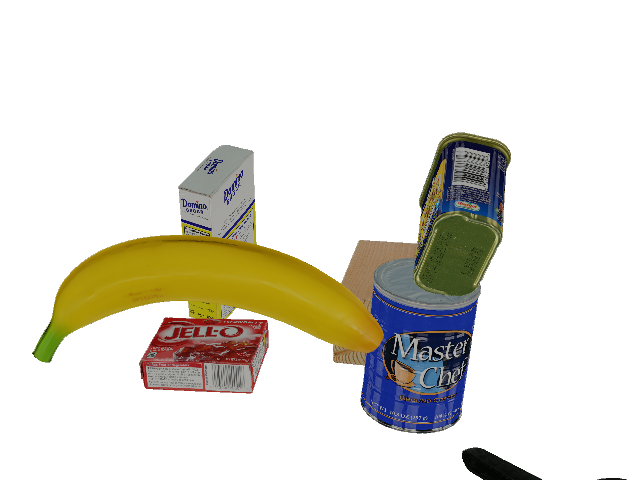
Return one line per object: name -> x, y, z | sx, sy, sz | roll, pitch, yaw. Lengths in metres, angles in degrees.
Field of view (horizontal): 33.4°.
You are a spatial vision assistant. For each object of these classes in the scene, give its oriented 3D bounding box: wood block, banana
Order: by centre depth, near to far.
banana -> -0.062, 0.030, 0.602 | 0.197, 0.070, 0.037 | -1, 20, -3
wood block -> 0.077, 0.077, 1.375 | 0.091, 0.090, 0.206 | 4, 21, 9

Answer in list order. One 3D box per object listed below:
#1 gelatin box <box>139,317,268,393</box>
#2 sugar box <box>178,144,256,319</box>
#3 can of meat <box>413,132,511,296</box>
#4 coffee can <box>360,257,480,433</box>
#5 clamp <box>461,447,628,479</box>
gelatin box -> -0.091, 0.089, 0.848 | 0.089, 0.030, 0.073 | 1, 23, 8
sugar box -> -0.107, -0.005, 1.134 | 0.048, 0.176, 0.093 | 15, 40, 20
can of meat -> 0.108, -0.017, 0.825 | 0.057, 0.084, 0.102 | 13, -39, -1
coffee can -> 0.096, 0.101, 1.041 | 0.103, 0.140, 0.103 | 4, 23, -2
clamp -> 0.197, 0.237, 0.860 | 0.210, 0.036, 0.164 | 1, 35, 24
